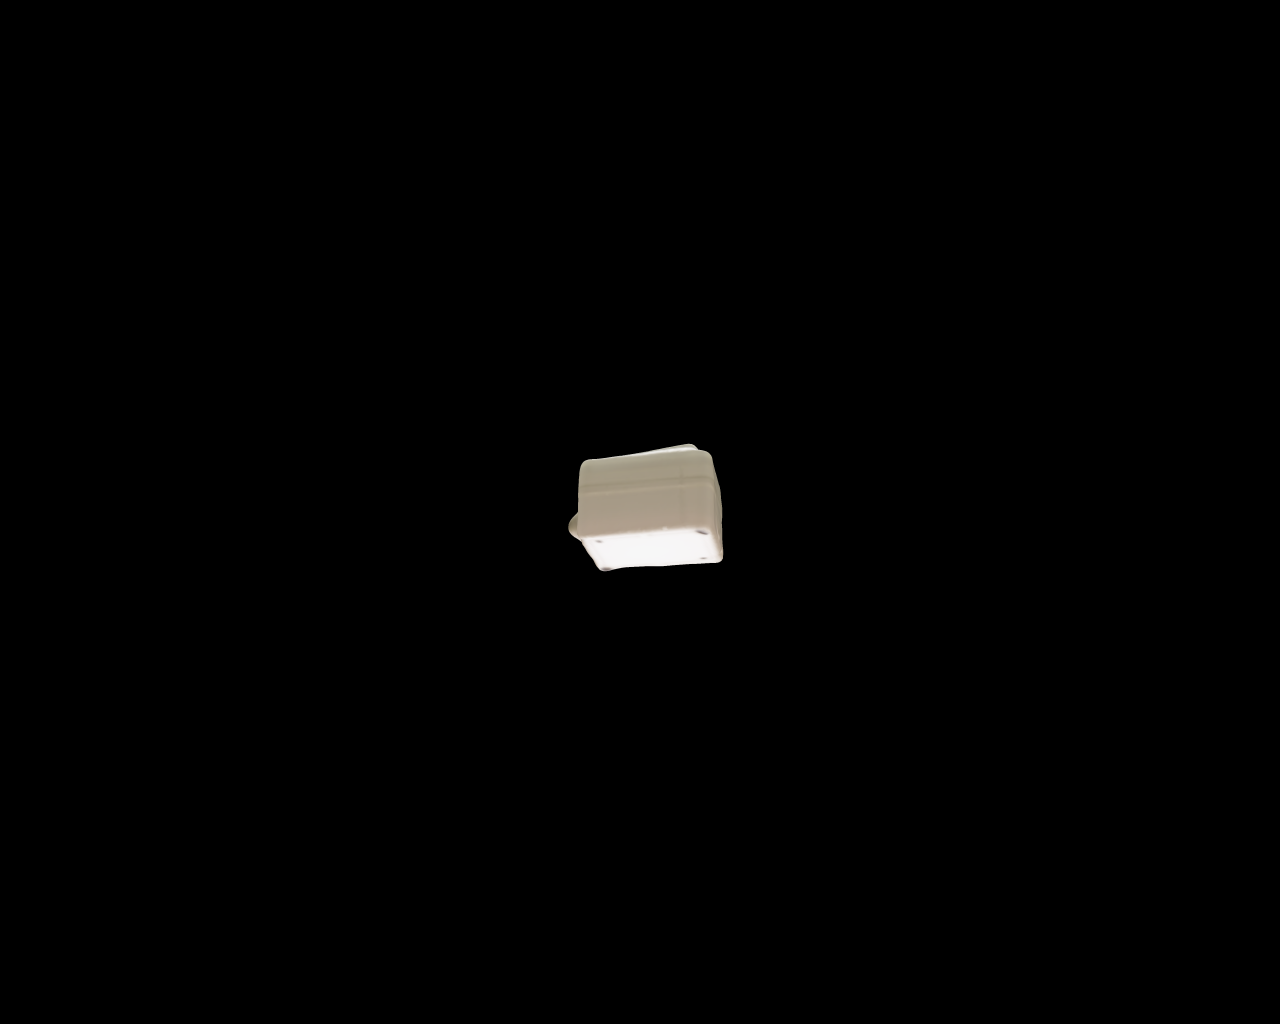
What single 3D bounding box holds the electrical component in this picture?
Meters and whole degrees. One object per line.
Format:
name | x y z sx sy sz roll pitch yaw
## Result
electrical component | 0.001 -0.003 0.650 0.096 0.061 0.061 -4 -24 9
